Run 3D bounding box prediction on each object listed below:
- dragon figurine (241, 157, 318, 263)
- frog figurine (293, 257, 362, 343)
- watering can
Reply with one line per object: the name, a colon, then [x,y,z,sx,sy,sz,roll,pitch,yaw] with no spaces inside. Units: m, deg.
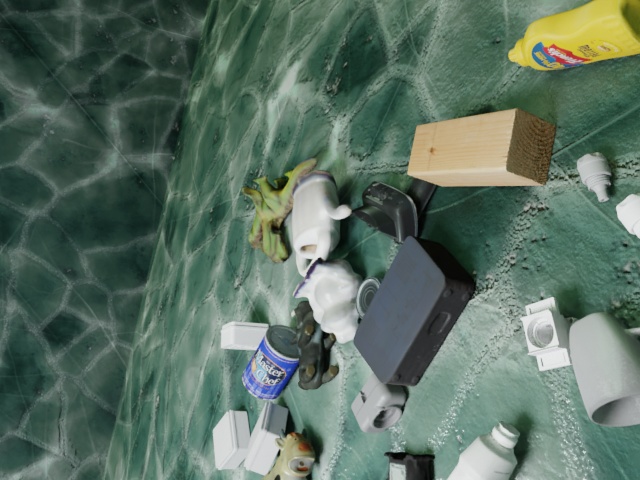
dragon figurine: [-0.106,-0.061,1.380,0.407,0.122,0.244,-15,82,59]
frog figurine: [0.038,0.121,1.044,0.161,0.123,0.136,45,106,15]
watering can: [0.003,-0.056,1.122,0.340,0.104,0.229,122,150,-57]
